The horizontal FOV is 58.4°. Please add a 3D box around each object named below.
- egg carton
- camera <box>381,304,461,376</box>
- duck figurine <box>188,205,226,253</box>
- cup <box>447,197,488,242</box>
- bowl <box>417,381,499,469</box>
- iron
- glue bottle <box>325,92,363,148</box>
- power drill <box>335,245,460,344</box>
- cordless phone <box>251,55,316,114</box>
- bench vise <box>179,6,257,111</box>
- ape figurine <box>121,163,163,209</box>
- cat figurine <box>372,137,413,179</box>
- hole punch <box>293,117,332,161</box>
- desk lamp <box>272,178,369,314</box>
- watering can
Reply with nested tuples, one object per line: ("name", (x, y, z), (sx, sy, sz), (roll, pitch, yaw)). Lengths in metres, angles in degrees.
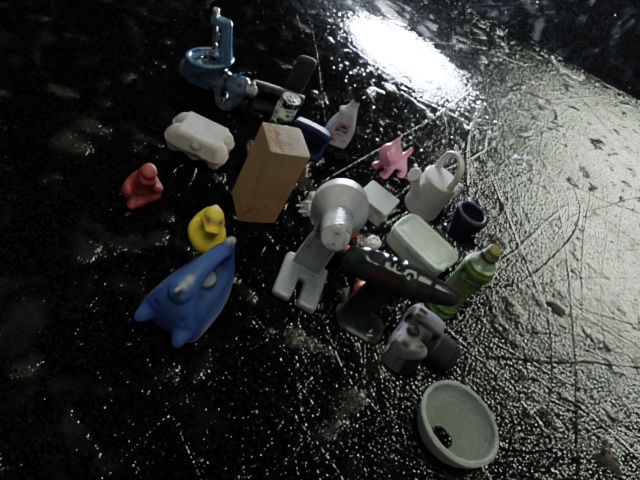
("egg carton", (-0.273, -0.228, 1.305), (0.150, 0.069, 0.107), (24, 42, -10))
("camera", (0.217, 0.212, 1.167), (0.137, 0.100, 0.143), (36, 42, 3))
("duck figurine", (-0.218, -0.034, 1.144), (0.078, 0.086, 0.104), (13, 45, -21))
("cup", (0.381, -0.051, 1.519), (0.092, 0.095, 0.118), (22, 43, -12))
("bowl", (0.244, 0.353, 1.069), (0.168, 0.074, 0.167), (17, 44, -17))
("iron", (-0.206, 0.062, 1.019), (0.118, 0.141, 0.259), (34, 42, 1))
("glue bottle", (0.070, -0.325, 1.529), (0.078, 0.173, 0.037), (14, 45, -20))
("power drill", (0.128, 0.112, 1.126), (0.229, 0.208, 0.076), (30, 42, -3))
("cordless phone", (-0.098, -0.422, 1.508), (0.148, 0.185, 0.094), (11, 46, -22))
("bench vise", (-0.235, -0.452, 1.427), (0.208, 0.219, 0.121), (23, 42, -10))
("ape figurine", (-0.348, -0.114, 1.135), (0.078, 0.092, 0.076), (14, 45, -20))
("cat figurine", (0.202, -0.227, 1.559), (0.128, 0.117, 0.067), (-12, 58, -38))
("hole punch", (-0.023, -0.280, 1.490), (0.109, 0.091, 0.101), (27, 42, -6))
("desk lamp", (0.011, 0.004, 1.152), (0.118, 0.213, 0.203), (26, 42, -7))
("watering can", (0.304, -0.146, 1.487), (0.173, 0.194, 0.100), (-16, 60, -40))
